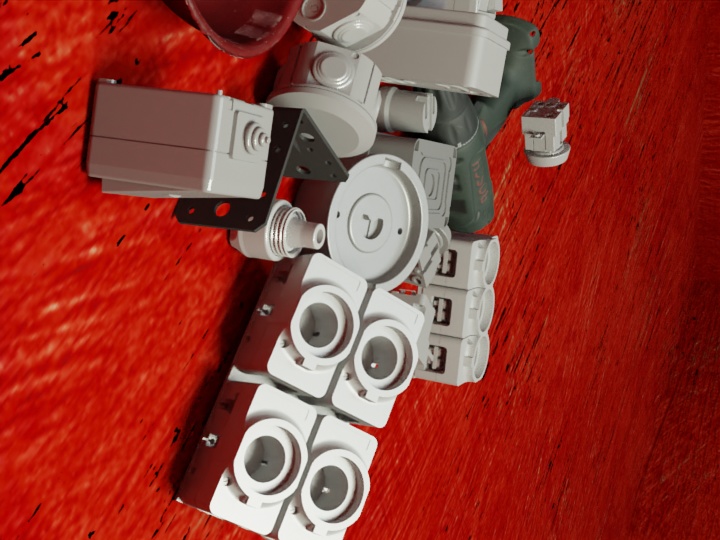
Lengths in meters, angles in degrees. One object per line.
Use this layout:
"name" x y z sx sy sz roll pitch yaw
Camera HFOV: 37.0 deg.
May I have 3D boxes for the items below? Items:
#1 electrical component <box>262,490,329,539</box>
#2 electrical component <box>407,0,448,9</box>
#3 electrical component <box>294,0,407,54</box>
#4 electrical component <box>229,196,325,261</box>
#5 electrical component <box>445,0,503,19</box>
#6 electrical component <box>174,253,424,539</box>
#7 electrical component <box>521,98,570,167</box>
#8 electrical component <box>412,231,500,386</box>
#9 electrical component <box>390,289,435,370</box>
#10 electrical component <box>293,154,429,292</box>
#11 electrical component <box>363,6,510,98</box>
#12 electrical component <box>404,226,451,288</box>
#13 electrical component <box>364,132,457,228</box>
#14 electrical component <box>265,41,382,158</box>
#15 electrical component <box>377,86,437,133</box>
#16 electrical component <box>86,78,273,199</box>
"electrical component" -0.054 0.159 0.818 0.057 0.058 0.078 -41 135 -52
"electrical component" 0.041 -0.239 0.906 0.081 0.043 0.043 -6 104 -66
"electrical component" -0.011 -0.196 0.756 0.051 0.080 0.080 14 85 -62
"electrical component" -0.055 -0.027 0.738 0.043 0.062 0.043 9 90 -67
"electrical component" 0.100 -0.270 1.007 0.062 0.061 0.096 -19 116 -64
"electrical component" -0.036 0.093 0.748 0.105 0.060 0.186 30 72 -28
"electrical component" 0.193 -0.140 1.114 0.066 0.048 0.055 -47 137 -48
"electrical component" 0.103 0.038 1.129 0.089 0.062 0.150 -14 111 -65
"electrical component" 0.043 0.056 1.024 0.081 0.042 0.063 55 45 -59
"electrical component" -0.005 -0.038 0.839 0.108 0.060 0.108 -10 104 -42
"electrical component" 0.058 -0.180 0.879 0.078 0.113 0.057 -4 105 -66
"electrical component" 0.056 -0.021 1.021 0.055 0.048 0.066 -56 147 -31
"electrical component" 0.037 -0.077 0.939 0.113 0.057 0.078 -5 103 -66
"electrical component" -0.024 -0.118 0.755 0.080 0.080 0.051 57 42 -57
"electrical component" 0.039 -0.138 0.935 0.040 0.046 0.040 9 90 -67
"electrical component" -0.093 -0.067 0.591 0.062 0.096 0.061 0 99 -67
